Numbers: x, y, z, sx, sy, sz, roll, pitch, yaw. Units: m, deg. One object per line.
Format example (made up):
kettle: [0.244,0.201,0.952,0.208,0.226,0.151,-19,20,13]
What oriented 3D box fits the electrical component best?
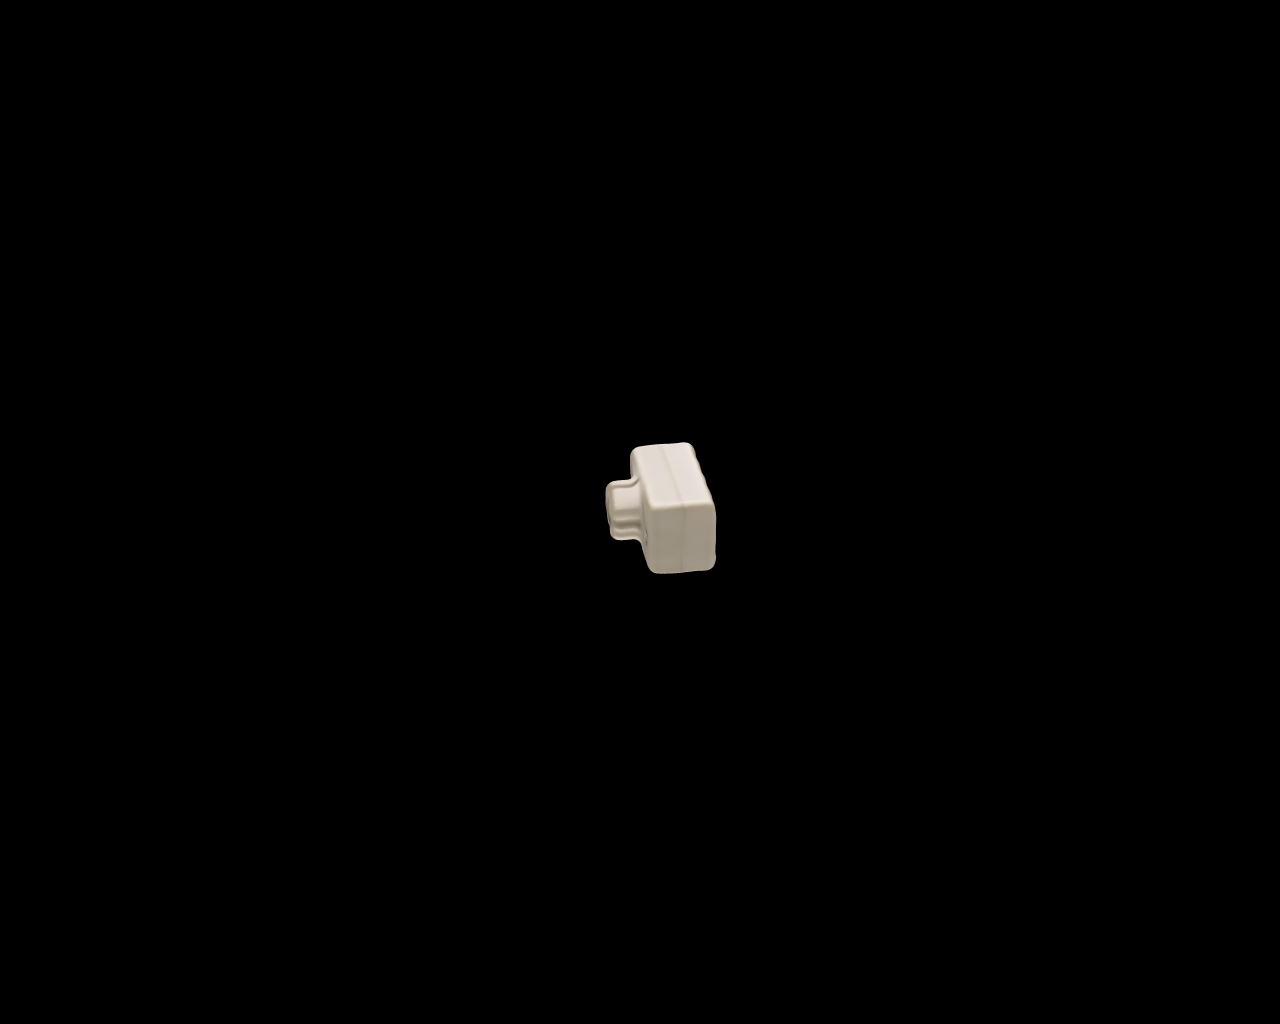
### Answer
electrical component: [0.001,-0.003,0.650,0.076,0.047,0.083,-4,30,-6]
